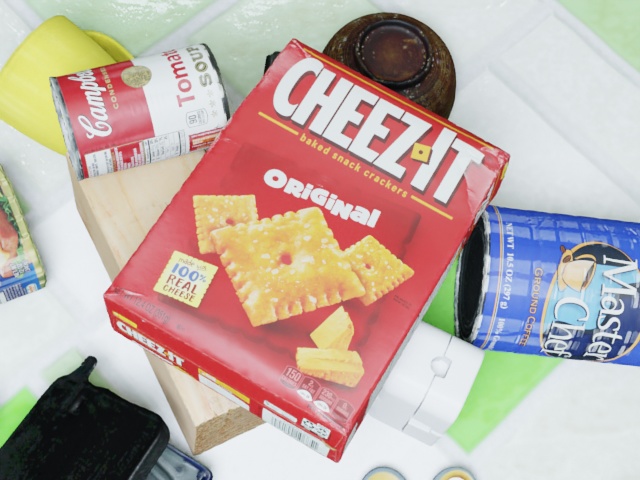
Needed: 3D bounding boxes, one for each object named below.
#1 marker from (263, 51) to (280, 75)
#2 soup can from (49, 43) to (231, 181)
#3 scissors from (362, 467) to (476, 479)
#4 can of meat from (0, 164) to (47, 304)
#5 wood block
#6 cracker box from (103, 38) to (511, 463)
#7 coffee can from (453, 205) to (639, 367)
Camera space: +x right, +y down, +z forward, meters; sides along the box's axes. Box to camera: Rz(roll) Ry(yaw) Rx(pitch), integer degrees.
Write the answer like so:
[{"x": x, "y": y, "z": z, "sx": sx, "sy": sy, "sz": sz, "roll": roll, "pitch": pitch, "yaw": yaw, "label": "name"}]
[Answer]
[{"x": -0.043, "y": -0.093, "z": 0.821, "sx": 0.020, "sy": 0.020, "sz": 0.121, "roll": 10, "pitch": 67, "yaw": -1, "label": "marker"}, {"x": -0.115, "y": -0.083, "z": 0.685, "sx": 0.102, "sy": 0.068, "sz": 0.068, "roll": -16, "pitch": 70, "yaw": -14, "label": "soup can"}, {"x": 0.047, "y": 0.236, "z": 0.694, "sx": 0.096, "sy": 0.016, "sz": 0.201, "roll": 22, "pitch": 67, "yaw": 5, "label": "scissors"}, {"x": -0.246, "y": 0.002, "z": 0.744, "sx": 0.083, "sy": 0.057, "sz": 0.102, "roll": -21, "pitch": 71, "yaw": -16, "label": "can of meat"}, {"x": -0.089, "y": 0.028, "z": 0.728, "sx": 0.090, "sy": 0.091, "sz": 0.206, "roll": -23, "pitch": 71, "yaw": -15, "label": "wood block"}, {"x": -0.004, "y": 0.001, "z": 0.657, "sx": 0.164, "sy": 0.072, "sz": 0.213, "roll": 30, "pitch": 68, "yaw": 8, "label": "cracker box"}, {"x": 0.172, "y": 0.033, "z": 0.743, "sx": 0.140, "sy": 0.103, "sz": 0.103, "roll": 6, "pitch": 67, "yaw": -2, "label": "coffee can"}]
